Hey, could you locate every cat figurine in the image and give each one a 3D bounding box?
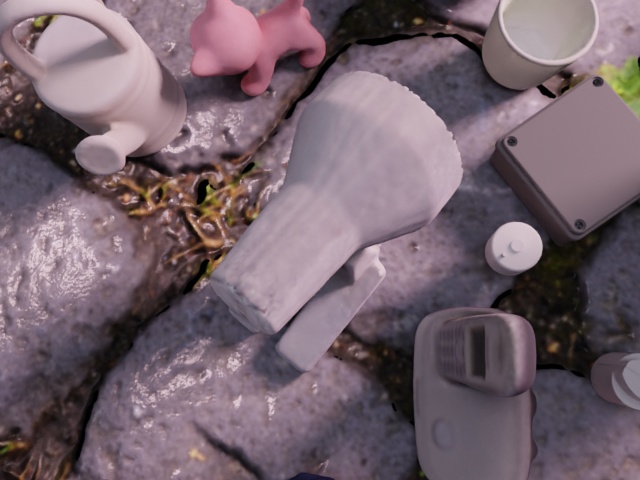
[{"bbox_3d":[-0.064,-0.191,0.529,0.128,0.118,0.067,-30,78,1],"label":"cat figurine"}]

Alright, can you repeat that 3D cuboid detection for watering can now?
[{"bbox_3d":[-0.193,-0.143,0.498,0.101,0.194,0.172,-36,78,0],"label":"watering can"}]

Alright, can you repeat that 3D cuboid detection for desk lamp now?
[{"bbox_3d":[0.004,0.002,0.438,0.117,0.213,0.203,37,86,12],"label":"desk lamp"}]

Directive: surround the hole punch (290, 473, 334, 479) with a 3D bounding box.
[{"bbox_3d":[0.011,0.249,0.456,0.108,0.091,0.101,12,82,9],"label":"hole punch"}]

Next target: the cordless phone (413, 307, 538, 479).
[{"bbox_3d":[0.117,0.120,0.418,0.094,0.185,0.147,-3,80,7],"label":"cordless phone"}]
